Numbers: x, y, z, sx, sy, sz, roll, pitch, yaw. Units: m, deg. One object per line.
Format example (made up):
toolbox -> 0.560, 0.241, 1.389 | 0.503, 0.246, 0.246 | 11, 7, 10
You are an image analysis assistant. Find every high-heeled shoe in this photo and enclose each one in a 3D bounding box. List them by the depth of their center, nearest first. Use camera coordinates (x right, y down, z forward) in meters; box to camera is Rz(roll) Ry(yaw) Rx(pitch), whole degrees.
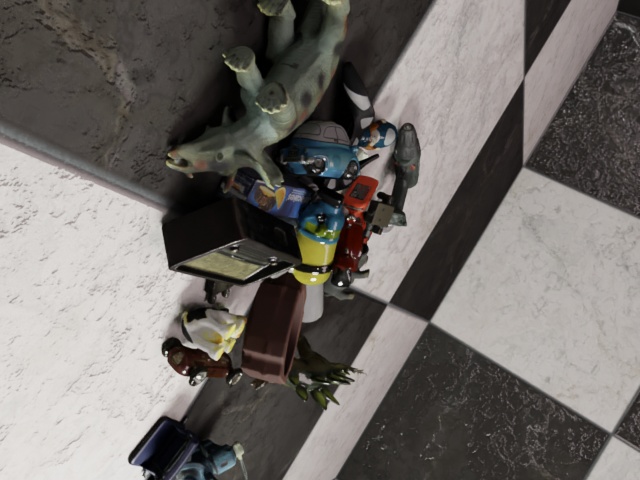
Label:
high-heeled shoe -> 0.031, -0.203, 1.015 | 0.145, 0.086, 0.248 | -24, 130, -3

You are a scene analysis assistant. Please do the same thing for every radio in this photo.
radio -> -0.126, 0.010, 0.839 | 0.131, 0.073, 0.229 | -21, 164, 16

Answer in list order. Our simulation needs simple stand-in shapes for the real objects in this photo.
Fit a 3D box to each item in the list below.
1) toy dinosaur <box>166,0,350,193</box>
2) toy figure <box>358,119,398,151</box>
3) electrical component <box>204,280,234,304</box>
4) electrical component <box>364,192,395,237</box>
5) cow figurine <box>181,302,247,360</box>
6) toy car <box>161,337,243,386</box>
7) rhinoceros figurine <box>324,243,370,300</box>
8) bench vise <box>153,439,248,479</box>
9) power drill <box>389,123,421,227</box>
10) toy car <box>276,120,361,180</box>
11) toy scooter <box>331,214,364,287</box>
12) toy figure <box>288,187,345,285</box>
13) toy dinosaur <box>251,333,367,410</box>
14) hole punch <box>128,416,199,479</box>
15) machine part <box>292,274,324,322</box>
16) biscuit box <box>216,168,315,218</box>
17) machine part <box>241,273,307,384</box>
toy dinosaur -> -0.042, -0.229, 0.758 | 0.405, 0.131, 0.192 | -56, 169, -18
toy figure -> 0.112, -0.222, 1.134 | 0.154, 0.058, 0.064 | -21, 98, -52
electrical component -> -0.174, 0.069, 0.954 | 0.063, 0.021, 0.094 | -27, 140, -51
electrical component -> 0.130, -0.057, 1.211 | 0.078, 0.045, 0.102 | 2, 107, -42
cow figurine -> -0.189, 0.153, 0.958 | 0.068, 0.098, 0.167 | -63, 175, 0
toy car -> -0.207, 0.222, 0.984 | 0.053, 0.089, 0.202 | -55, 155, 0
rhinoceros figurine -> 0.055, 0.053, 1.220 | 0.073, 0.112, 0.190 | -81, -171, -50
bench vise -> -0.239, 0.510, 1.121 | 0.223, 0.241, 0.128 | -9, 94, -28
power drill -> 0.196, -0.148, 1.320 | 0.232, 0.086, 0.207 | 60, 39, -69
toy car -> -0.001, -0.159, 0.946 | 0.161, 0.109, 0.102 | 2, 94, -51
toy scooter -> 0.044, 0.011, 1.060 | 0.184, 0.075, 0.135 | -127, -135, -81
toy figure -> -0.004, -0.002, 0.964 | 0.082, 0.089, 0.180 | -8, 128, -52
toy dinosaur -> -0.019, 0.333, 1.353 | 0.105, 0.199, 0.471 | -61, 155, 12
hole punch -> -0.294, 0.421, 1.058 | 0.142, 0.092, 0.115 | -55, 160, -17
machine part -> -0.031, 0.113, 1.220 | 0.079, 0.079, 0.243 | -45, 154, -30
biscuit box -> -0.084, -0.079, 0.905 | 0.202, 0.063, 0.059 | 0, 119, -63
machine part -> -0.090, 0.176, 1.071 | 0.201, 0.087, 0.201 | 88, 13, -70
